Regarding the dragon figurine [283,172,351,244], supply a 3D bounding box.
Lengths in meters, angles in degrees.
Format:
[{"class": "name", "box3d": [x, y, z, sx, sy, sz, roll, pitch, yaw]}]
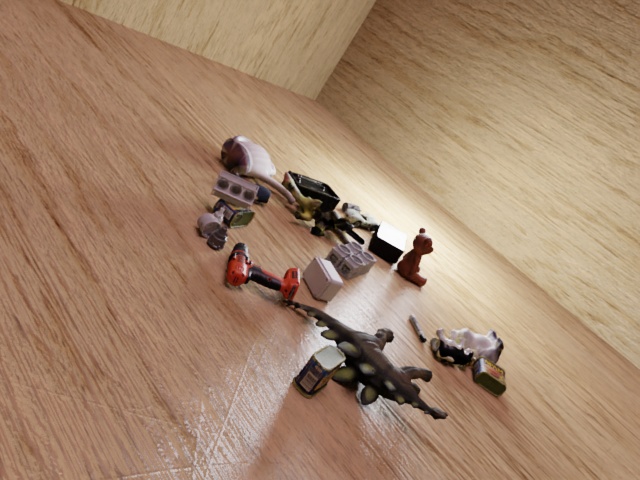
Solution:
[{"class": "dragon figurine", "box3d": [0.006, -0.096, 1.917, 0.405, 0.121, 0.247, 43, 10, -23]}]

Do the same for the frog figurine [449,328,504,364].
[{"class": "frog figurine", "box3d": [0.509, 0.354, 1.702, 0.159, 0.120, 0.140, -3, 34, 2]}]

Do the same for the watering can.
[{"class": "watering can", "box3d": [-0.237, -0.272, 1.930, 0.352, 0.102, 0.225, 53, 27, 20]}]
